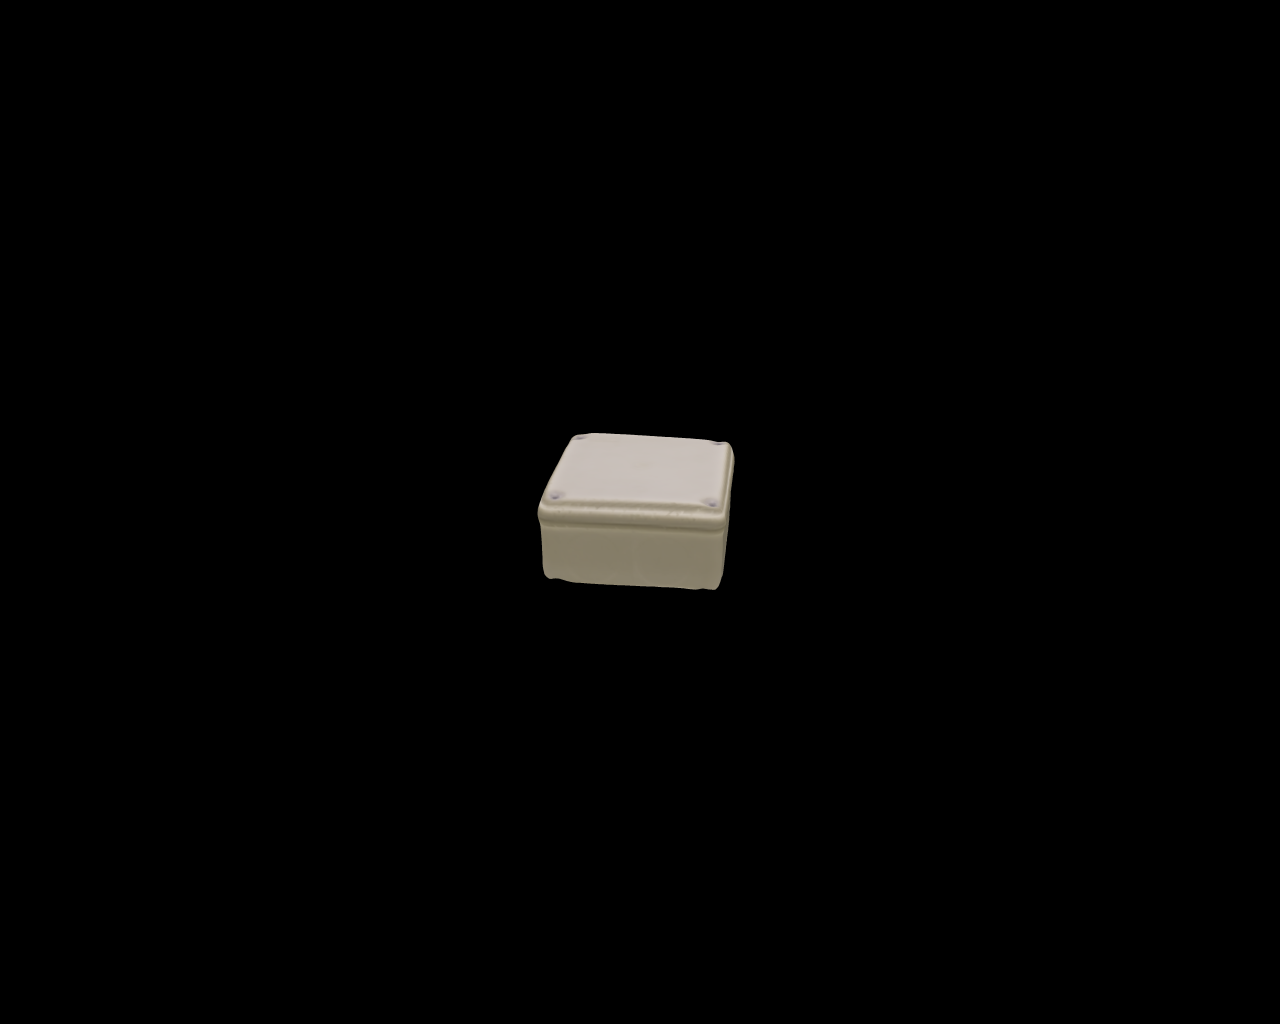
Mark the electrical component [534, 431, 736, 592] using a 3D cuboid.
[{"bbox_3d":[0.001,-0.003,0.650,0.109,0.056,0.109,3,26,7],"label":"electrical component"}]
